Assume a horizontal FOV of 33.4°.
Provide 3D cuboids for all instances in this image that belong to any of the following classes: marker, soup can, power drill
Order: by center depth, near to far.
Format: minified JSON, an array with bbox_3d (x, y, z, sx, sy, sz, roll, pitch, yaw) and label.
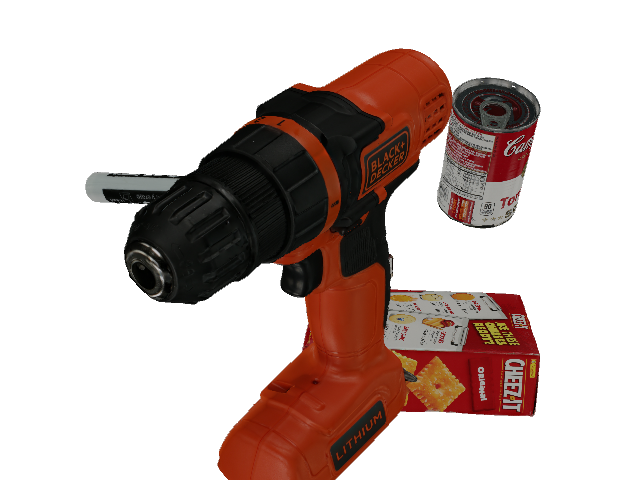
[{"bbox_3d":[-0.008,0.027,0.462,0.057,0.188,0.184,26,41,28],"label":"power drill"},{"bbox_3d":[-0.092,-0.030,0.633,0.121,0.020,0.020,4,3,36],"label":"marker"},{"bbox_3d":[0.131,-0.068,0.850,0.068,0.102,0.068,2,43,-2],"label":"soup can"}]

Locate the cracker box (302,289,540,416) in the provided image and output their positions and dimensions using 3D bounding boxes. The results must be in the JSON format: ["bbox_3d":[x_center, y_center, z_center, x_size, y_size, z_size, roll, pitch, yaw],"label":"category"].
[{"bbox_3d":[0.094,0.106,1.036,0.214,0.072,0.164,2,17,4],"label":"cracker box"}]

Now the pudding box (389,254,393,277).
[{"bbox_3d":[0.031,0.032,1.480,0.113,0.039,0.090,-16,27,-24],"label":"pudding box"}]
